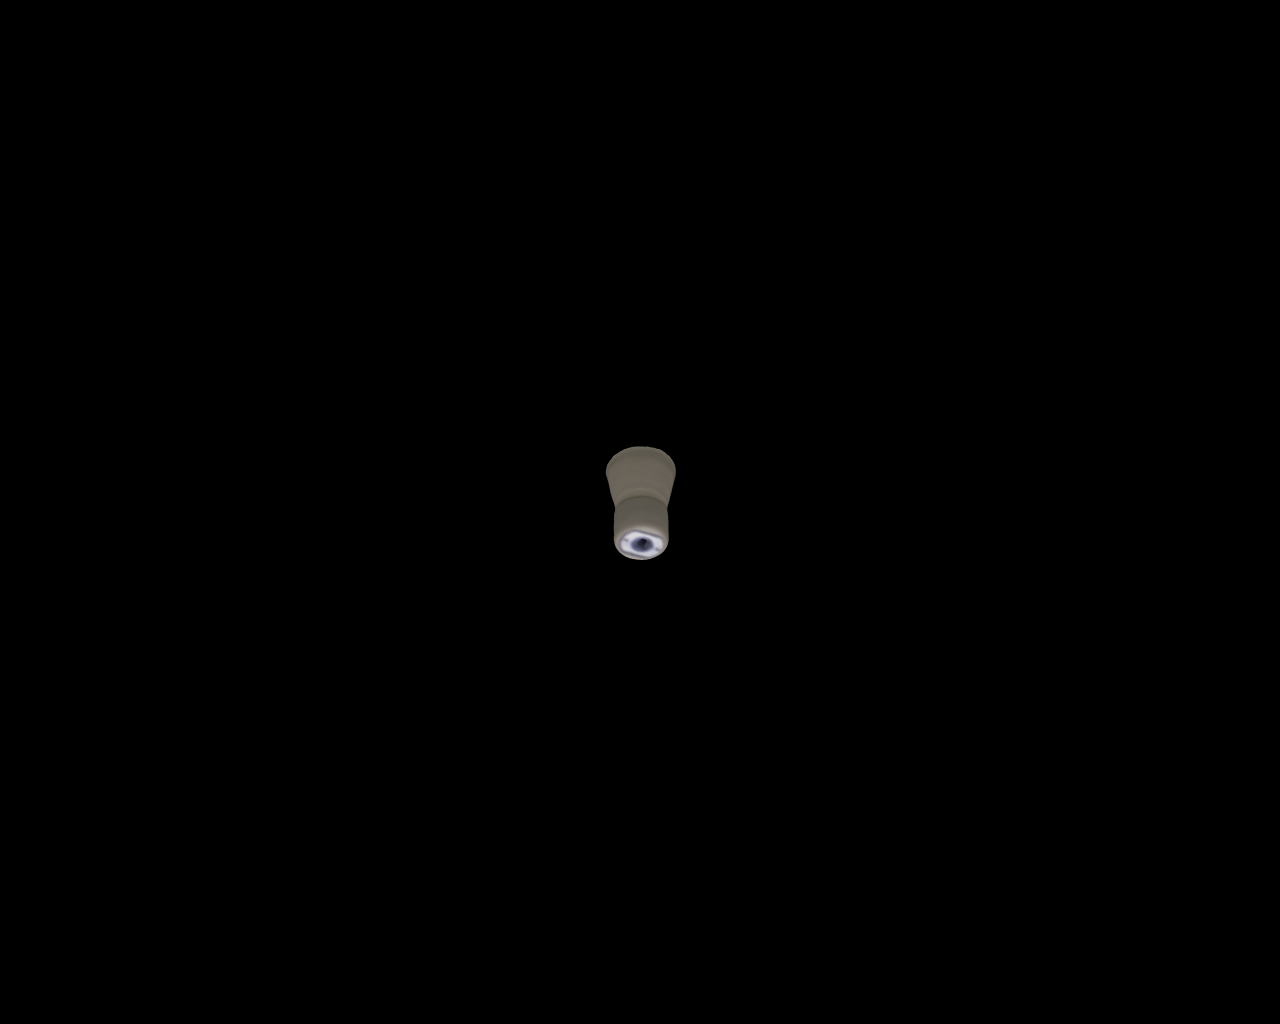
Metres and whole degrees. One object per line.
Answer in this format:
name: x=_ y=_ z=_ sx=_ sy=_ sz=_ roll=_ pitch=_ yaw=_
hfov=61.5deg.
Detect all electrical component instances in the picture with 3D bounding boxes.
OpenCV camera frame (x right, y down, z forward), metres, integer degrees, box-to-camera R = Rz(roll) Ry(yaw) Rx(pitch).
electrical component: x=0.001 y=-0.003 z=0.650 sx=0.044 sy=0.065 sz=0.044 roll=0 pitch=-42 yaw=0
